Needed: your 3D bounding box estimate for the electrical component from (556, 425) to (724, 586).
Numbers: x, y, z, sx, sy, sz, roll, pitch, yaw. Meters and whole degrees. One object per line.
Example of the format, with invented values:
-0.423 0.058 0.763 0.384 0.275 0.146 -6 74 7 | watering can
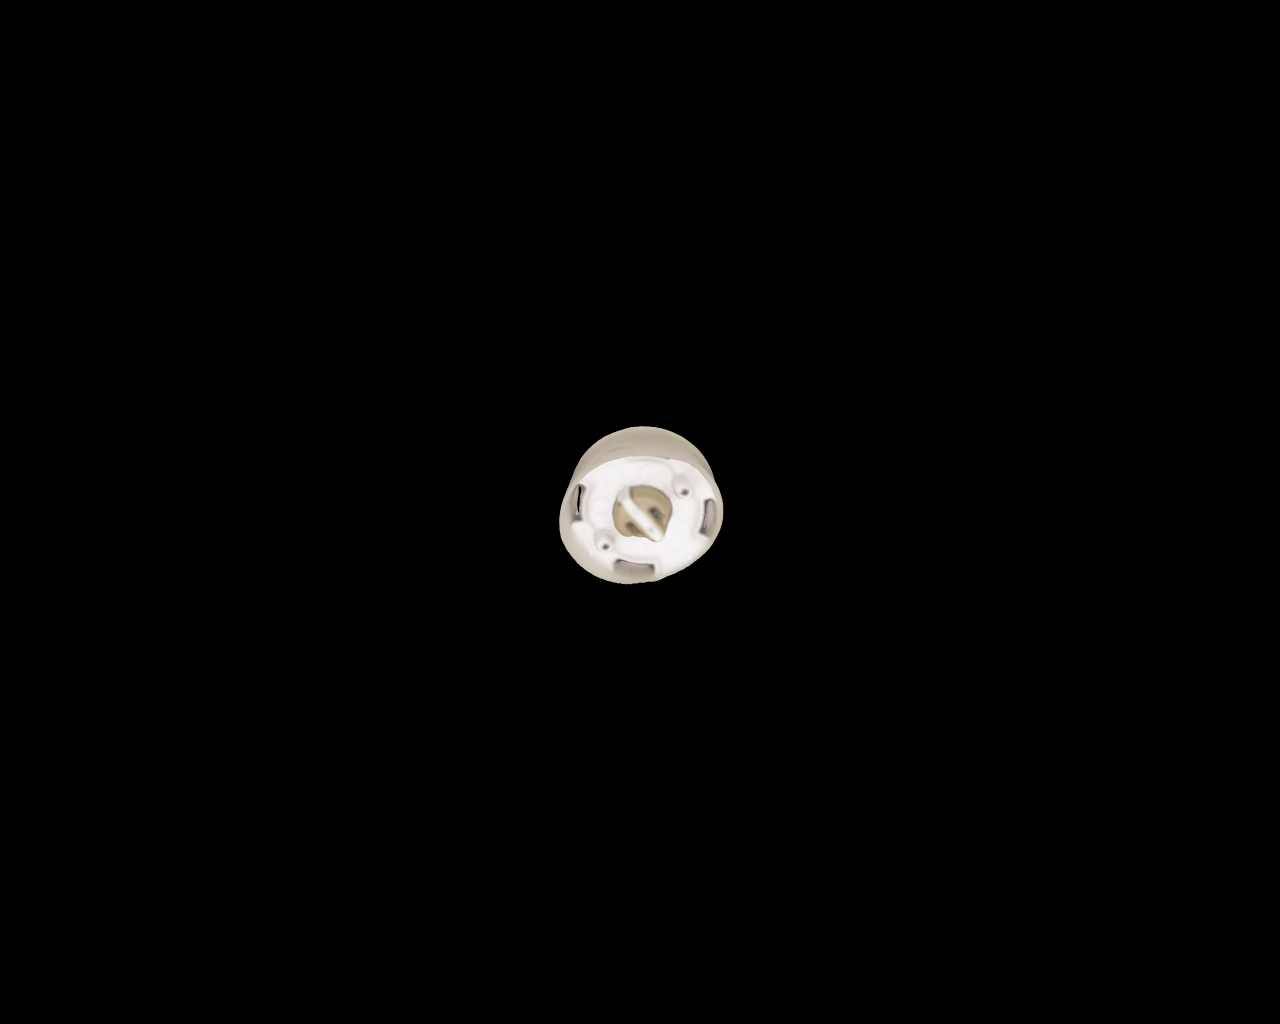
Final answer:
0.001 -0.003 0.650 0.099 0.099 0.064 0 27 0 | electrical component
